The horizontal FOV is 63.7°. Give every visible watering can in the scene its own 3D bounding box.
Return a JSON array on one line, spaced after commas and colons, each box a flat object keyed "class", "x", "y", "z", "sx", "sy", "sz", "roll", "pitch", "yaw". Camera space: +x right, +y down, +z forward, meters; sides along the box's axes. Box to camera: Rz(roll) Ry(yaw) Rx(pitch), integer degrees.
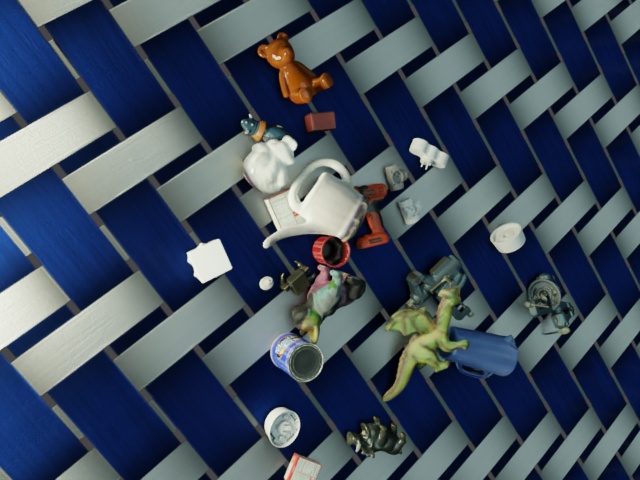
[{"class": "watering can", "x": 0.004, "y": -0.071, "z": 1.420, "sx": 0.224, "sy": 0.354, "sz": 0.102, "roll": 31, "pitch": -27, "yaw": -4}]

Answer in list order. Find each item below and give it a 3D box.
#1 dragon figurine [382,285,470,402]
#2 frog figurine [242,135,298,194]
[{"class": "dragon figurine", "x": 0.285, "y": 0.297, "z": 1.544, "sx": 0.410, "sy": 0.240, "sz": 0.123, "roll": -42, "pitch": 20, "yaw": 1}, {"class": "frog figurine", "x": -0.124, "y": -0.206, "z": 1.385, "sx": 0.158, "sy": 0.138, "sz": 0.123, "roll": -33, "pitch": -5, "yaw": 15}]
